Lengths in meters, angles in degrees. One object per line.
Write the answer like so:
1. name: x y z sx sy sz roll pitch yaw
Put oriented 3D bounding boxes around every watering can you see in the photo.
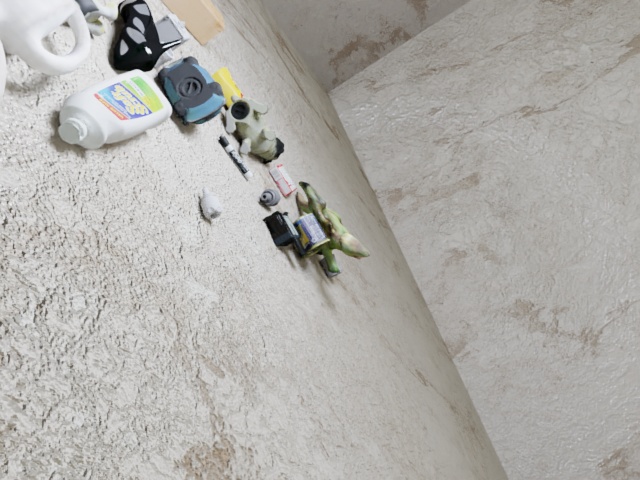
1. watering can: -0.389 -0.287 0.616 0.103 0.221 0.355 -31 30 15

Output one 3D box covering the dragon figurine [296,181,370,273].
1. dragon figurine: 0.004 -0.069 1.368 0.123 0.417 0.237 -32 -38 -11
